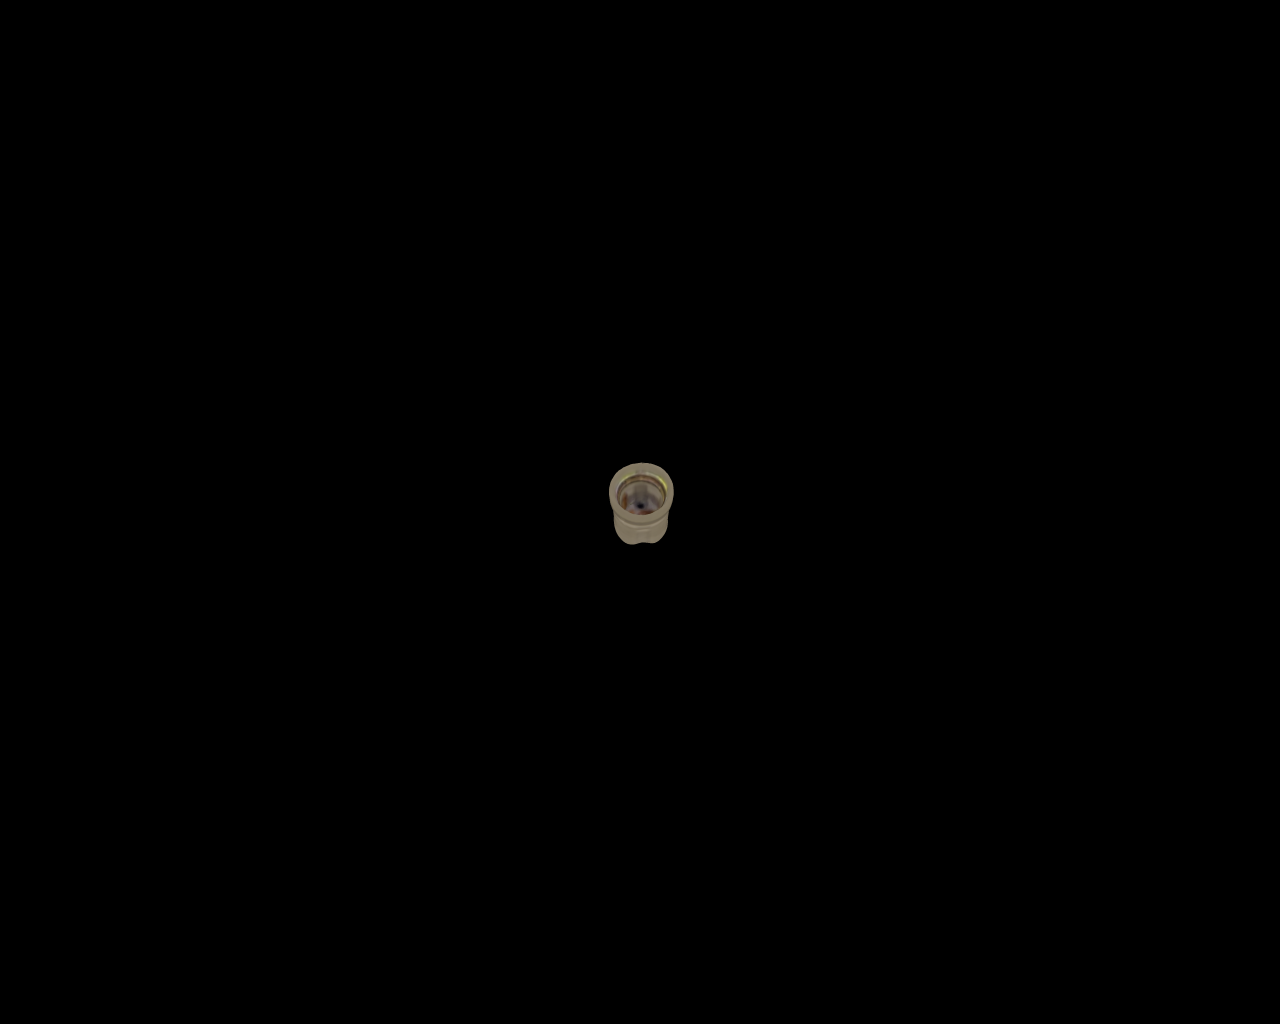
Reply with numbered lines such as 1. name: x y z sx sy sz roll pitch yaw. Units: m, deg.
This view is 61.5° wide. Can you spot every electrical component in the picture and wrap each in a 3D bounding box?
1. electrical component: 0.001 -0.003 0.650 0.040 0.040 0.046 0 -31 0
